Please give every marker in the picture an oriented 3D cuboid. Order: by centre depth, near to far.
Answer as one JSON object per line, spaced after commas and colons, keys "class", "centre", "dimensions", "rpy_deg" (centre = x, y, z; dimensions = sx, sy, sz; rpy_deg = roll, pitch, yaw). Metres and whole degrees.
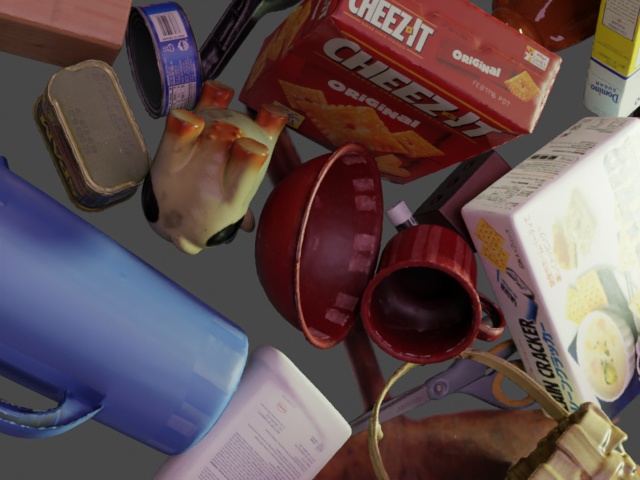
{"class": "marker", "centre": [0.095, 0.021, 0.906], "dimensions": [0.020, 0.020, 0.121], "rpy_deg": [-36, 97, -19]}

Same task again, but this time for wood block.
{"class": "wood block", "centre": [-0.242, -0.195, 0.772], "dimensions": [0.205, 0.090, 0.091], "rpy_deg": [13, 79, -17]}

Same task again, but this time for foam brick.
{"class": "foam brick", "centre": [0.128, -0.031, 0.904], "dimensions": [0.051, 0.053, 0.078], "rpy_deg": [47, 72, -10]}

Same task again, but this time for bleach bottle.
{"class": "bleach bottle", "centre": [-0.095, 0.201, 0.800], "dimensions": [0.250, 0.068, 0.102], "rpy_deg": [-45, 99, -15]}

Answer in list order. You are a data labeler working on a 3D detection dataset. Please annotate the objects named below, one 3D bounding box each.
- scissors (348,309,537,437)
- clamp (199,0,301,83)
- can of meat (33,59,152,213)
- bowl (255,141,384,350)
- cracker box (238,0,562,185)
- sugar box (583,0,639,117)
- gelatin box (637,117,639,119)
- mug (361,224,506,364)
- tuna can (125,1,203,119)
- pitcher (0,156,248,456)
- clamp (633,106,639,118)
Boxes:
{"class": "scissors", "centre": [0.115, 0.136, 0.903], "dimensions": [0.201, 0.016, 0.096], "rpy_deg": [-38, 97, -18]}
{"class": "clamp", "centre": [-0.049, -0.212, 0.837], "dimensions": [0.039, 0.120, 0.171], "rpy_deg": [34, 66, 20]}
{"class": "can of meat", "centre": [-0.168, -0.076, 0.789], "dimensions": [0.057, 0.084, 0.102], "rpy_deg": [-24, 93, -20]}
{"class": "bowl", "centre": [-0.005, 0.001, 0.826], "dimensions": [0.055, 0.162, 0.162], "rpy_deg": [9, 79, 23]}
{"class": "cracker box", "centre": [0.049, -0.118, 0.799], "dimensions": [0.164, 0.214, 0.072], "rpy_deg": [27, 75, -15]}
{"class": "sugar box", "centre": [0.271, -0.186, 0.890], "dimensions": [0.093, 0.176, 0.048], "rpy_deg": [-40, 64, -21]}
{"class": "gelatin box", "centre": [0.279, -0.072, 0.956], "dimensions": [0.089, 0.030, 0.073], "rpy_deg": [-4, 86, 8]}
{"class": "mug", "centre": [0.094, 0.044, 0.852], "dimensions": [0.117, 0.081, 0.093], "rpy_deg": [23, 118, -1]}
{"class": "tuna can", "centre": [-0.119, -0.137, 0.811], "dimensions": [0.033, 0.086, 0.086], "rpy_deg": [-15, 90, -21]}
{"class": "pitcher", "centre": [-0.178, 0.060, 0.748], "dimensions": [0.242, 0.145, 0.149], "rpy_deg": [33, 90, -16]}
{"class": "clamp", "centre": [0.356, -0.068, 0.992], "dimensions": [0.164, 0.036, 0.210], "rpy_deg": [-14, 87, -12]}
